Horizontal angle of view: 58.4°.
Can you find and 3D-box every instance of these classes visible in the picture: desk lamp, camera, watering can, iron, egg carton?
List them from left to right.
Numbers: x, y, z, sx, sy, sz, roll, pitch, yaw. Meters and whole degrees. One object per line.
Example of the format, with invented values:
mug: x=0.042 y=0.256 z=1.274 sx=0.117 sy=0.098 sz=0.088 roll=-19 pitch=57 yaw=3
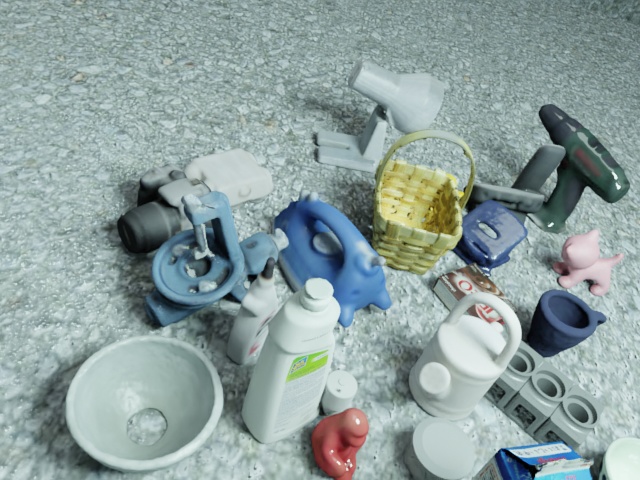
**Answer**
camera: x=-0.242 y=-0.047 z=0.875 sx=0.137 sy=0.101 sz=0.143 roll=-27 pitch=59 yaw=-39
egg carton: x=-0.159 y=-0.099 z=0.983 sx=0.151 sy=0.069 sz=0.107 roll=-22 pitch=55 yaw=-36
iron: x=0.008 y=0.003 z=0.881 sx=0.119 sy=0.141 sz=0.257 roll=-19 pitch=54 yaw=-34
desk lamp: x=0.114 y=-0.243 z=1.126 sx=0.203 sy=0.213 sz=0.118 roll=8 pitch=43 yaw=-12
watering can: x=0.192 y=0.152 z=0.751 sx=0.101 sy=0.194 sz=0.173 roll=26 pitch=42 yaw=9

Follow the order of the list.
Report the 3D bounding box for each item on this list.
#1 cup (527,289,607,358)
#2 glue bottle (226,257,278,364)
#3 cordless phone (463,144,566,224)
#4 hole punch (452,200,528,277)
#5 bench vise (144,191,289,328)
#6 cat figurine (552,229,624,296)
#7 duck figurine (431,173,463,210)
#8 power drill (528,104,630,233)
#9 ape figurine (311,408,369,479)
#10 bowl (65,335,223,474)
cup: x=0.382 y=0.140 z=0.905 sx=0.118 sy=0.095 sz=0.091 roll=5 pitch=43 yaw=-15
glue bottle: x=-0.079 y=0.085 z=0.739 sx=0.037 sy=0.173 sz=0.078 roll=29 pitch=43 yaw=12
cordless phone: x=0.376 y=-0.120 z=1.111 sx=0.148 sy=0.185 sz=0.094 roll=6 pitch=43 yaw=-14
hole punch: x=0.302 y=-0.006 z=1.034 sx=0.101 sy=0.091 sz=0.108 roll=-21 pitch=55 yaw=-35
bench vise: x=-0.137 y=0.004 z=0.770 sx=0.121 sy=0.220 sz=0.208 roll=33 pitch=44 yaw=16
cat figurine: x=0.485 y=0.034 z=1.039 sx=0.128 sy=0.118 sz=0.067 roll=11 pitch=42 yaw=-8
duck figurine: x=0.227 y=-0.093 z=1.104 sx=0.104 sy=0.086 sz=0.078 roll=31 pitch=43 yaw=14
power drill: x=0.484 y=-0.128 z=1.142 sx=0.076 sy=0.208 sz=0.229 roll=-20 pitch=54 yaw=-35
ape figurine: x=0.031 y=0.234 z=0.681 sx=0.078 sy=0.092 sz=0.076 roll=-21 pitch=55 yaw=-36
bowl: x=-0.198 y=0.196 z=0.653 sx=0.167 sy=0.075 sz=0.167 roll=10 pitch=42 yaw=-9
